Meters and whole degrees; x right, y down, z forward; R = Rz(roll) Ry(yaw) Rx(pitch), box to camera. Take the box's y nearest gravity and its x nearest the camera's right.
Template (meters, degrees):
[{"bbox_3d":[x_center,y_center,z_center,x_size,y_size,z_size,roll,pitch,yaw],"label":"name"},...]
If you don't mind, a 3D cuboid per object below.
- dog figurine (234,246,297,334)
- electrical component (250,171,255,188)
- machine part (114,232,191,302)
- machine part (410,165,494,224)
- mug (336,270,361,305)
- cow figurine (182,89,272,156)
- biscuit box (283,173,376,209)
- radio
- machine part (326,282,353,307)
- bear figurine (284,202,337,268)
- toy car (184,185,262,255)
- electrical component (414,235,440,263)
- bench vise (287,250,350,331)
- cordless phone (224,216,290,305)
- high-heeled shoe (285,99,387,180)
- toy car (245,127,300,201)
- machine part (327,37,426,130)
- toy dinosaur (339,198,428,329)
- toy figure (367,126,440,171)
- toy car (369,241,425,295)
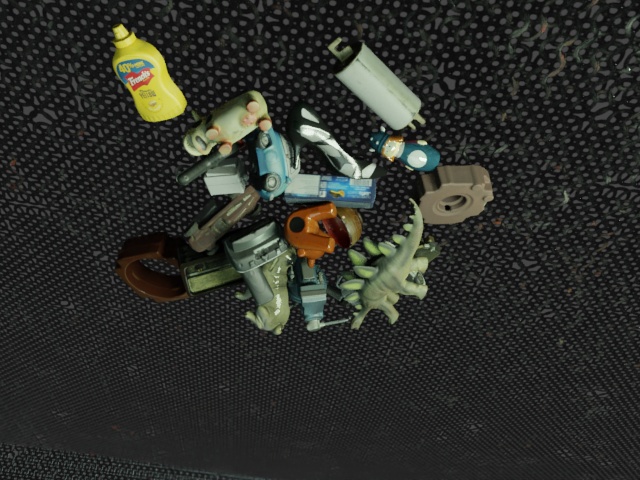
[{"bbox_3d":[-0.102,0.113,1.314,0.172,0.121,0.190,47,120,20],"label":"dog figurine"},{"bbox_3d":[-0.127,-0.149,1.224,0.094,0.021,0.063,-29,127,34],"label":"electrical component"},{"bbox_3d":[-0.432,0.075,1.463,0.202,0.087,0.200,-13,135,18],"label":"machine part"},{"bbox_3d":[0.286,-0.095,1.175,0.179,0.056,0.179,-4,151,-2],"label":"machine part"},{"bbox_3d":[0.105,0.109,1.444,0.109,0.081,0.107,23,123,-13],"label":"mug"},{"bbox_3d":[-0.195,-0.235,1.082,0.195,0.127,0.085,-29,129,15],"label":"cow figurine"},{"bbox_3d":[0.023,-0.110,1.206,0.203,0.059,0.062,4,168,3],"label":"biscuit box"},{"bbox_3d":[-0.242,0.052,1.365,0.230,0.073,0.131,-17,137,-10],"label":"radio"},{"bbox_3d":[0.050,0.146,1.516,0.138,0.039,0.084,31,138,-26],"label":"machine part"},{"bbox_3d":[-0.007,-0.004,1.253,0.132,0.120,0.195,-1,161,18],"label":"bear figurine"},{"bbox_3d":[-0.224,-0.046,1.255,0.202,0.053,0.089,-40,120,2],"label":"toy car"},{"bbox_3d":[0.258,0.033,1.359,0.078,0.045,0.102,31,133,-22],"label":"electrical component"},{"bbox_3d":[-0.032,0.148,1.421,0.129,0.224,0.240,-16,158,-15],"label":"bench vise"},{"bbox_3d":[-0.127,0.051,1.251,0.147,0.089,0.184,-28,105,-12],"label":"cordless phone"},{"bbox_3d":[0.041,-0.207,1.129,0.249,0.086,0.145,2,106,-26],"label":"high-heeled shoe"},{"bbox_3d":[-0.096,-0.169,1.140,0.103,0.109,0.161,-13,107,-23],"label":"toy car"},{"bbox_3d":[0.107,-0.285,1.005,0.243,0.079,0.079,34,131,-28],"label":"machine part"},{"bbox_3d":[0.160,0.078,1.295,0.198,0.105,0.471,16,133,-16],"label":"toy dinosaur"},{"bbox_3d":[0.173,-0.188,1.120,0.154,0.064,0.058,17,-179,-12],"label":"toy figure"},{"bbox_3d":[0.203,0.078,1.410,0.073,0.056,0.201,-29,129,25],"label":"toy car"}]
